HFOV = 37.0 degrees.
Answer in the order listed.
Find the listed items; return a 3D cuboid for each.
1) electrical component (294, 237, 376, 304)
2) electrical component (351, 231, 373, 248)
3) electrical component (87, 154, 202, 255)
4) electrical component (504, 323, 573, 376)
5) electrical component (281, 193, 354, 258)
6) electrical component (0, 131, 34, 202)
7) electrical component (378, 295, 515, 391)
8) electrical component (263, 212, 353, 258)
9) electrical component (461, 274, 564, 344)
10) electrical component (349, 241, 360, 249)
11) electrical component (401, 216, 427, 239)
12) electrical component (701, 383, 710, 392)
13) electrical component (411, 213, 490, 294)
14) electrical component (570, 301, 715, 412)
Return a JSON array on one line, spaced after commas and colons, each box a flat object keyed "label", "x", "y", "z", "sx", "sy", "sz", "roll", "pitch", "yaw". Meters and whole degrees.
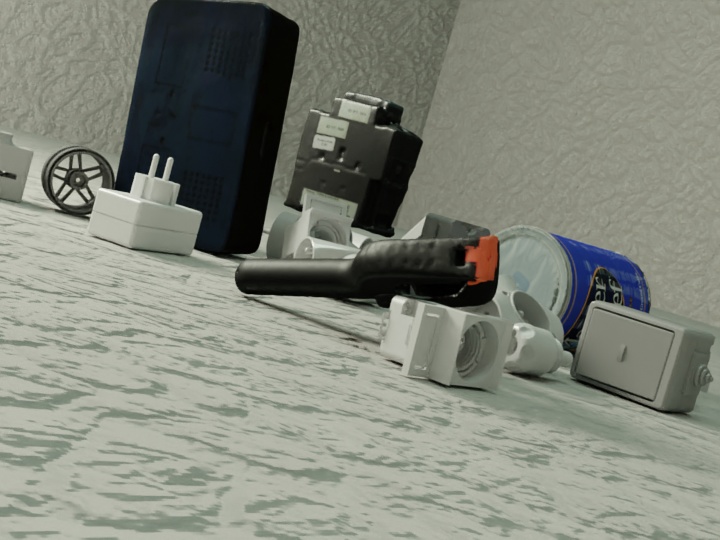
[{"label": "electrical component", "x": -0.008, "y": 0.004, "z": 0.903, "sx": 0.077, "sy": 0.043, "sz": 0.079, "roll": 14, "pitch": 5, "yaw": -26}, {"label": "electrical component", "x": -0.020, "y": -0.026, "z": 1.249, "sx": 0.077, "sy": 0.043, "sz": 0.079, "roll": 18, "pitch": 5, "yaw": 24}, {"label": "electrical component", "x": -0.170, "y": -0.057, "z": 0.879, "sx": 0.047, "sy": 0.075, "sz": 0.083, "roll": 18, "pitch": 5, "yaw": 27}, {"label": "electrical component", "x": 0.126, "y": 0.058, "z": 0.756, "sx": 0.061, "sy": 0.035, "sz": 0.035, "roll": 16, "pitch": 3, "yaw": -37}, {"label": "electrical component", "x": -0.041, "y": -0.023, "z": 0.970, "sx": 0.042, "sy": 0.081, "sz": 0.064, "roll": 15, "pitch": -18, "yaw": -24}, {"label": "electrical component", "x": -0.340, "y": -0.099, "z": 0.946, "sx": 0.089, "sy": 0.055, "sz": 0.050, "roll": 13, "pitch": 5, "yaw": -29}, {"label": "electrical component", "x": 0.049, "y": 0.042, "z": 0.637, "sx": 0.081, "sy": 0.042, "sz": 0.064, "roll": 13, "pitch": 2, "yaw": -45}, {"label": "electrical component", "x": -0.064, "y": -0.030, "z": 1.080, "sx": 0.074, "sy": 0.052, "sz": 0.138, "roll": 17, "pitch": 4, "yaw": 18}, {"label": "electrical component", "x": 0.107, "y": 0.030, "z": 0.809, "sx": 0.077, "sy": 0.044, "sz": 0.079, "roll": 14, "pitch": 45, "yaw": -43}, {"label": "electrical component", "x": 0.000, "y": 0.000, "z": 1.016, "sx": 0.065, "sy": 0.044, "sz": 0.044, "roll": 25, "pitch": 8, "yaw": 35}, {"label": "electrical component", "x": 0.081, "y": -0.008, "z": 1.254, "sx": 0.047, "sy": 0.083, "sz": 0.075, "roll": 11, "pitch": 45, "yaw": -50}, {"label": "electrical component", "x": 0.248, "y": 0.080, "z": 0.857, "sx": 0.066, "sy": 0.048, "sz": 0.055, "roll": 18, "pitch": 12, "yaw": 29}, {"label": "electrical component", "x": 0.086, "y": -0.008, "z": 1.089, "sx": 0.050, "sy": 0.089, "sz": 0.056, "roll": 13, "pitch": 5, "yaw": -32}, {"label": "electrical component", "x": 0.211, "y": 0.065, "z": 0.792, "sx": 0.096, "sy": 0.061, "sz": 0.061, "roll": 19, "pitch": 6, "yaw": 41}]
